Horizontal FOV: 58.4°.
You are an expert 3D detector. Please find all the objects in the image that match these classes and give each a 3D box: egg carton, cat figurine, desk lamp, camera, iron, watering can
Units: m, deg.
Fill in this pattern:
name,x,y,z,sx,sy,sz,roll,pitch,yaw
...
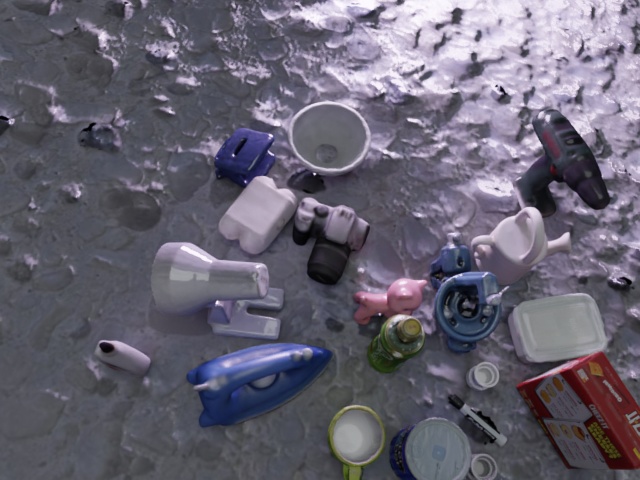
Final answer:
name,x,y,z,sx,sy,sz,roll,pitch,yaw
egg carton,-0.117,-0.048,1.101,0.107,0.069,0.150,31,69,8
cat figurine,0.128,0.107,1.034,0.128,0.118,0.067,-3,68,-6
desk lamp,-0.163,0.086,0.965,0.203,0.213,0.118,6,68,-2
camera,0.010,0.004,1.074,0.143,0.101,0.137,19,68,3
iron,-0.091,0.219,0.956,0.258,0.141,0.118,-18,71,-12
watering can,0.373,0.005,1.056,0.173,0.194,0.101,-18,70,-11

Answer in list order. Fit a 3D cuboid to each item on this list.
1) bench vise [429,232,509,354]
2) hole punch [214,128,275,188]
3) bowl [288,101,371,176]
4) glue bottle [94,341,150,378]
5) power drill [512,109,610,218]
name,x,y,z,sx,sy,sz,roll,pitch,yaw
bench vise,0.247,0.080,1.000,0.121,0.220,0.207,-20,71,-12
hole punch,-0.151,-0.167,1.134,0.101,0.091,0.109,27,68,6
bowl,0.017,-0.193,1.168,0.167,0.075,0.167,2,68,-4
glue bottle,-0.330,0.187,0.931,0.078,0.173,0.037,14,68,1
power drill,0.457,-0.125,1.108,0.076,0.208,0.229,-12,70,-9
